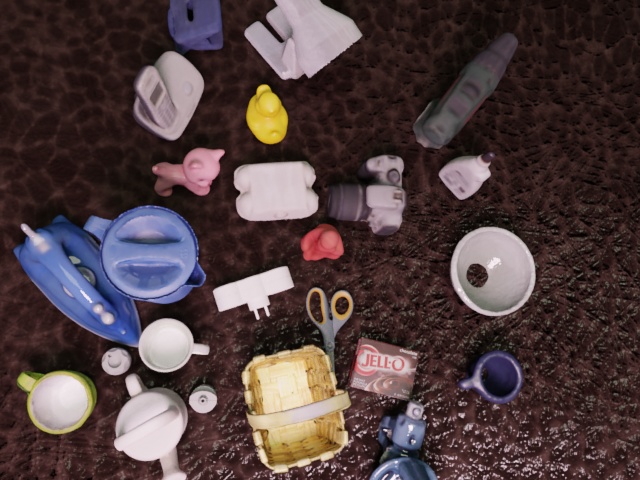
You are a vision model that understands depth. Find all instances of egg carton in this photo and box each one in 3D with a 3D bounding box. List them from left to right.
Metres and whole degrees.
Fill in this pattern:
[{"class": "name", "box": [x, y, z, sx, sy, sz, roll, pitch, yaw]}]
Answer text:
[{"class": "egg carton", "box": [-0.079, -0.089, 1.044, 0.150, 0.069, 0.107, -6, 81, -11]}]

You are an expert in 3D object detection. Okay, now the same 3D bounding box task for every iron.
[{"class": "iron", "box": [-0.381, 0.073, 0.921, 0.119, 0.141, 0.258, -43, 89, -15]}]

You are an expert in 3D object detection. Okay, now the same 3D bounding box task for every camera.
[{"class": "camera", "box": [0.085, -0.087, 1.058, 0.137, 0.100, 0.143, 2, 79, -10]}]

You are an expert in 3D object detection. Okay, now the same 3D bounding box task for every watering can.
[{"class": "watering can", "box": [-0.254, 0.289, 0.877, 0.173, 0.194, 0.101, 43, 75, 0]}]

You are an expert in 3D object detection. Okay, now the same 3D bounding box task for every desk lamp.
[{"class": "desk lamp", "box": [-0.036, -0.374, 1.032, 0.118, 0.213, 0.203, -42, 89, -14]}]

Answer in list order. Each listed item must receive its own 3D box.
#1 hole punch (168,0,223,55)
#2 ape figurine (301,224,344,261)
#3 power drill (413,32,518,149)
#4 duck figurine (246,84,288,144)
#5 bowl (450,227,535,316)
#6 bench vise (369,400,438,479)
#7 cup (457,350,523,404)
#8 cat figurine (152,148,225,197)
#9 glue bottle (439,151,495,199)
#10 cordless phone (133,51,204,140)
[{"class": "hole punch", "box": [-0.232, -0.415, 1.067, 0.101, 0.091, 0.109, -7, 81, -11]}, {"class": "ape figurine", "box": [0.009, 0.004, 1.031, 0.078, 0.092, 0.076, 32, 76, -3]}, {"class": "power drill", "box": [0.256, -0.259, 1.066, 0.075, 0.208, 0.230, 37, 75, -1]}, {"class": "duck figurine", "box": [-0.095, -0.237, 1.061, 0.077, 0.086, 0.104, -14, 82, -12]}, {"class": "bowl", "box": [0.314, 0.062, 1.085, 0.167, 0.074, 0.167, 2, 79, -10]}, {"class": "bench vise", "box": [0.133, 0.371, 0.919, 0.121, 0.219, 0.207, -4, 80, -11]}, {"class": "cup", "box": [0.292, 0.249, 1.035, 0.118, 0.095, 0.092, -11, 81, -12]}, {"class": "cat figurine", "box": [-0.229, -0.123, 0.998, 0.128, 0.117, 0.067, -5, 80, -11]}, {"class": "glue bottle", "box": [0.282, -0.130, 1.064, 0.037, 0.173, 0.078, -39, 88, -14]}, {"class": "cordless phone", "box": [-0.265, -0.268, 0.984, 0.094, 0.185, 0.148, 21, 76, -5]}]
